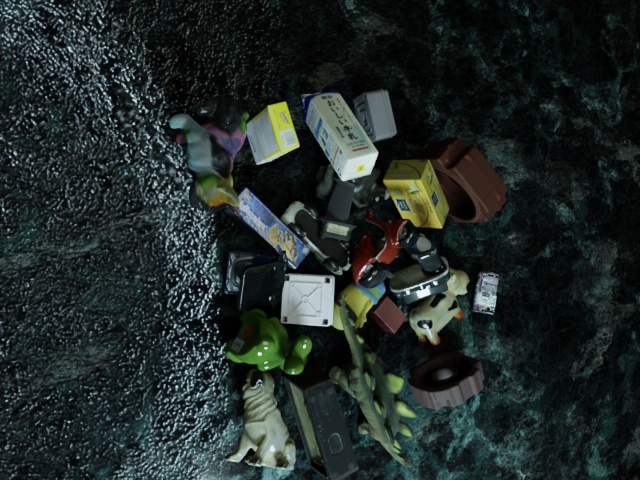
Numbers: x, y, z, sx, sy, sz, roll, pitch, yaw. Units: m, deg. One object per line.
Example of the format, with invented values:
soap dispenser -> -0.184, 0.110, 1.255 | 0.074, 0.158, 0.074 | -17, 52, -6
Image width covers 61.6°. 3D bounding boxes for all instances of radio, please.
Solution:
radio -> 0.001, 0.397, 1.165 | 0.073, 0.131, 0.229 | -20, 97, -23

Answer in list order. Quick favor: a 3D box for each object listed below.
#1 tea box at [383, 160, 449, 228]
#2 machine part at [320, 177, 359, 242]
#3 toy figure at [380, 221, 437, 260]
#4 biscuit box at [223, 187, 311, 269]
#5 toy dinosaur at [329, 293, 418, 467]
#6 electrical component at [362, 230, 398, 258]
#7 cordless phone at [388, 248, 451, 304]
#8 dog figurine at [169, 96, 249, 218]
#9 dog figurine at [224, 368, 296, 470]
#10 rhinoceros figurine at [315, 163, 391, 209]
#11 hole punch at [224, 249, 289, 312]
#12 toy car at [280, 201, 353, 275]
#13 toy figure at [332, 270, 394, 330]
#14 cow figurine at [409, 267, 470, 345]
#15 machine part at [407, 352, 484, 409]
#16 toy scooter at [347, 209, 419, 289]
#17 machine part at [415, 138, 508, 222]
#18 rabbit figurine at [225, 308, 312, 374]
tea box -> 0.226, -0.105, 1.245 | 0.169, 0.098, 0.068 | 53, 52, -40
machine part -> 0.047, -0.067, 1.182 | 0.084, 0.039, 0.138 | 8, 98, -18
toy figure -> 0.215, 0.000, 1.302 | 0.154, 0.058, 0.064 | 29, 40, -18
biscuit box -> -0.115, -0.024, 1.161 | 0.202, 0.063, 0.059 | 44, 73, -16
toy dinosaur -> 0.115, 0.318, 1.179 | 0.105, 0.199, 0.470 | -32, 103, -23
electrical component -> 0.141, 0.014, 1.257 | 0.102, 0.078, 0.045 | 20, 75, -11
cordless phone -> 0.217, 0.072, 1.215 | 0.147, 0.184, 0.089 | -21, 67, 12
dog figurine -> -0.196, -0.157, 1.075 | 0.191, 0.108, 0.219 | -29, 82, -17
dog figurine -> -0.105, 0.382, 1.150 | 0.172, 0.121, 0.190 | 41, 52, -50
rhinoceros figurine -> 0.082, -0.127, 1.238 | 0.190, 0.073, 0.112 | -2, 89, -22
hole punch -> -0.137, 0.078, 1.129 | 0.116, 0.092, 0.142 | -8, 117, -37
toy car -> -0.002, -0.004, 1.212 | 0.201, 0.056, 0.073 | 44, 67, -17
toy figure -> 0.088, 0.128, 1.234 | 0.089, 0.082, 0.180 | 37, 83, 1
cow figurine -> 0.293, 0.147, 1.319 | 0.195, 0.086, 0.127 | -44, 111, -16
machine part -> 0.298, 0.331, 1.271 | 0.179, 0.179, 0.056 | -23, 100, -21
toy scooter -> 0.119, 0.008, 1.181 | 0.184, 0.135, 0.075 | -50, 148, 13
machine part -> 0.321, -0.135, 1.267 | 0.087, 0.201, 0.201 | -46, 106, -14
rabbit figurine -> -0.083, 0.225, 1.138 | 0.170, 0.159, 0.121 | 34, 67, -34
